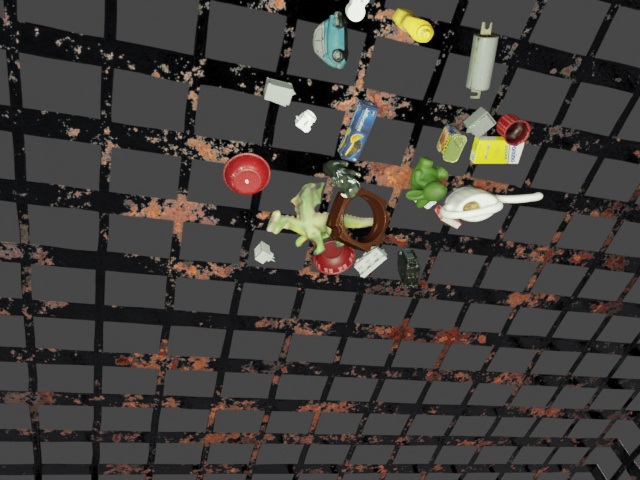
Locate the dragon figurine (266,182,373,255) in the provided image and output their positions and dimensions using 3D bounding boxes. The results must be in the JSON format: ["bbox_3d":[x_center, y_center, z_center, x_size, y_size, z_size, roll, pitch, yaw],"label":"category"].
[{"bbox_3d":[0.006,-0.092,1.836,0.412,0.124,0.238,-22,118,-12],"label":"dragon figurine"}]

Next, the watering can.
[{"bbox_3d":[0.586,-0.135,1.838,0.348,0.227,0.102,-12,108,-3],"label":"watering can"}]
